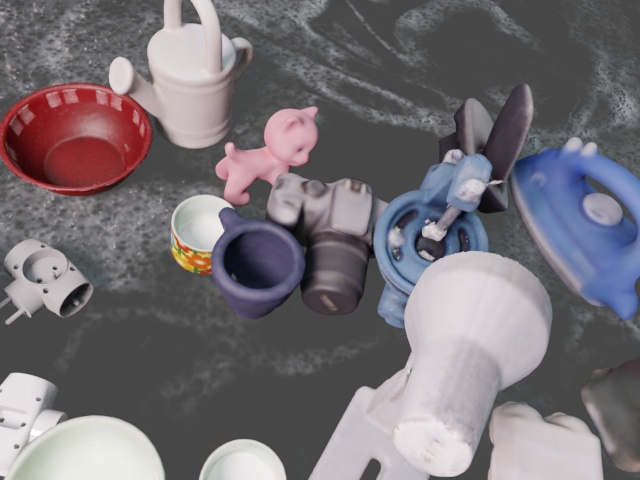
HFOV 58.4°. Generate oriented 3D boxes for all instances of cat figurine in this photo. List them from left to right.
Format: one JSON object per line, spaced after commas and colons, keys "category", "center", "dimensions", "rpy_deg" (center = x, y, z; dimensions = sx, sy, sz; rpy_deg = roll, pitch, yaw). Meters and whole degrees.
{"category": "cat figurine", "center": [-0.055, -0.109, 0.671], "dimensions": [0.128, 0.118, 0.067], "rpy_deg": [-18, 63, -22]}

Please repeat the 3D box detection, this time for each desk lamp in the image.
{"category": "desk lamp", "center": [0.094, 0.136, 0.486], "dimensions": [0.118, 0.213, 0.203], "rpy_deg": [30, 56, 8]}

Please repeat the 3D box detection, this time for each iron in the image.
{"category": "iron", "center": [0.338, -0.041, 0.700], "dimensions": [0.119, 0.141, 0.258], "rpy_deg": [-21, 64, -24]}

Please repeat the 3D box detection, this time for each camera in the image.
{"category": "camera", "center": [0.006, 0.002, 0.623], "dimensions": [0.143, 0.101, 0.137], "rpy_deg": [13, 56, -4]}

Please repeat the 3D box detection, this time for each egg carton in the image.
{"category": "egg carton", "center": [0.208, 0.232, 0.537], "dimensions": [0.107, 0.069, 0.150], "rpy_deg": [14, 56, -3]}

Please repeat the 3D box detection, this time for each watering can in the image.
{"category": "watering can", "center": [-0.153, -0.202, 0.664], "dimensions": [0.101, 0.194, 0.173], "rpy_deg": [30, 56, 8]}

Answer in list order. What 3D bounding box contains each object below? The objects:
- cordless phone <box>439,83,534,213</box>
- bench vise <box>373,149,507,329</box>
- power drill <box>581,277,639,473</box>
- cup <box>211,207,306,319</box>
{"category": "cordless phone", "center": [0.219, -0.136, 0.709], "dimensions": [0.094, 0.185, 0.147], "rpy_deg": [7, 56, -7]}
{"category": "bench vise", "center": [0.120, -0.036, 0.601], "dimensions": [0.121, 0.220, 0.207], "rpy_deg": [7, 56, -7]}
{"category": "power drill", "center": [0.349, 0.148, 0.538], "dimensions": [0.076, 0.208, 0.229], "rpy_deg": [-6, 59, -16]}
{"category": "cup", "center": [-0.073, 0.031, 0.590], "dimensions": [0.092, 0.095, 0.117], "rpy_deg": [-26, 66, -26]}
